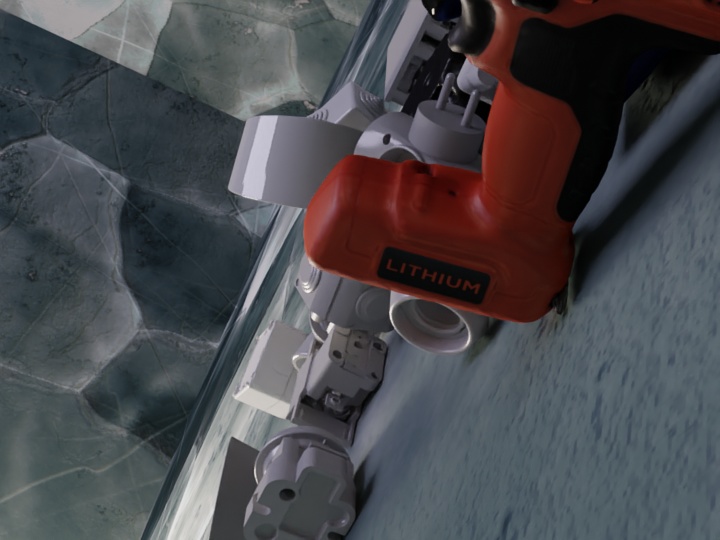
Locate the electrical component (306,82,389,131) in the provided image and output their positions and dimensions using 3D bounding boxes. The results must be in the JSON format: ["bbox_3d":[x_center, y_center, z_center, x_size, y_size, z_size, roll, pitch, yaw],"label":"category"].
[{"bbox_3d":[-0.005,-0.085,0.830,0.100,0.100,0.048,-40,31,24],"label":"electrical component"}]

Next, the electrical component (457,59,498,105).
[{"bbox_3d":[0.093,-0.126,0.553,0.089,0.050,0.056,-65,9,2],"label":"electrical component"}]

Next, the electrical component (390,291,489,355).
[{"bbox_3d":[0.043,0.007,0.512,0.055,0.048,0.066,-62,4,-37],"label":"electrical component"}]

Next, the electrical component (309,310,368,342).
[{"bbox_3d":[-0.009,0.027,0.762,0.066,0.048,0.055,-26,-20,-26],"label":"electrical component"}]

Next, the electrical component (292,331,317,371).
[{"bbox_3d":[-0.018,0.049,0.806,0.065,0.044,0.044,-65,6,-29],"label":"electrical component"}]

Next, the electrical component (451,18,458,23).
[{"bbox_3d":[0.069,-0.191,0.601,0.063,0.079,0.121,-53,-26,-14],"label":"electrical component"}]

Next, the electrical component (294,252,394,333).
[{"bbox_3d":[0.000,0.000,0.691,0.080,0.080,0.051,-83,14,-65],"label":"electrical component"}]

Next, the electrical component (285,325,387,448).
[{"bbox_3d":[-0.014,0.071,0.705,0.063,0.042,0.081,-58,12,34],"label":"electrical component"}]

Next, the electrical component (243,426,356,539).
[{"bbox_3d":[-0.033,0.126,0.615,0.057,0.058,0.078,-89,24,-63],"label":"electrical component"}]

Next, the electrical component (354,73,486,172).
[{"bbox_3d":[0.041,-0.061,0.556,0.044,0.077,0.079,-12,-48,-42],"label":"electrical component"}]

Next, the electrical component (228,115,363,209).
[{"bbox_3d":[-0.036,-0.066,0.716,0.099,0.099,0.064,164,115,-80],"label":"electrical component"}]

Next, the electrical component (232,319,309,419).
[{"bbox_3d":[-0.066,0.089,0.923,0.096,0.061,0.061,137,156,-70],"label":"electrical component"}]

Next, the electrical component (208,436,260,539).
[{"bbox_3d":[-0.084,0.177,0.771,0.099,0.064,0.099,-156,90,-82],"label":"electrical component"}]

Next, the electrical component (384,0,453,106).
[{"bbox_3d":[0.071,-0.192,0.857,0.186,0.060,0.105,-84,20,-66],"label":"electrical component"}]
